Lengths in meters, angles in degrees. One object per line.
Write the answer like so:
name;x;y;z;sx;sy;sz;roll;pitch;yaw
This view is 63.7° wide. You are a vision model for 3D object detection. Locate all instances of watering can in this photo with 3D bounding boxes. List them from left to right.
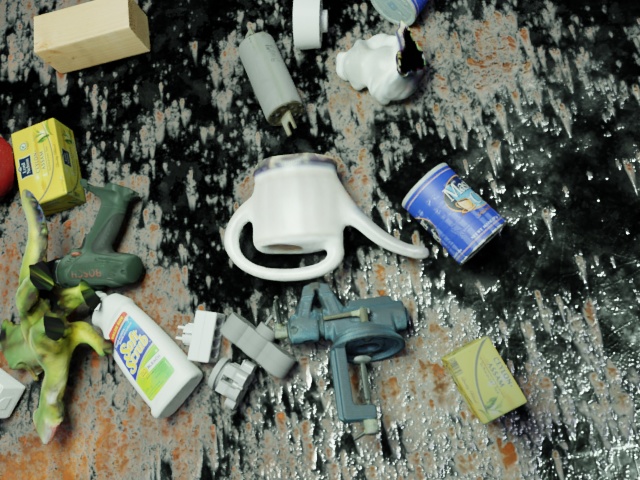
watering can;0.003;-0.045;0.887;0.347;0.103;0.227;-5;74;8

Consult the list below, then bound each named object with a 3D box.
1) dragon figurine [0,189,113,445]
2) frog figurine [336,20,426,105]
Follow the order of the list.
dragon figurine;-0.503;0.140;0.898;0.240;0.122;0.415;-33;72;25
frog figurine;0.109;-0.317;0.961;0.158;0.123;0.138;-11;81;43
